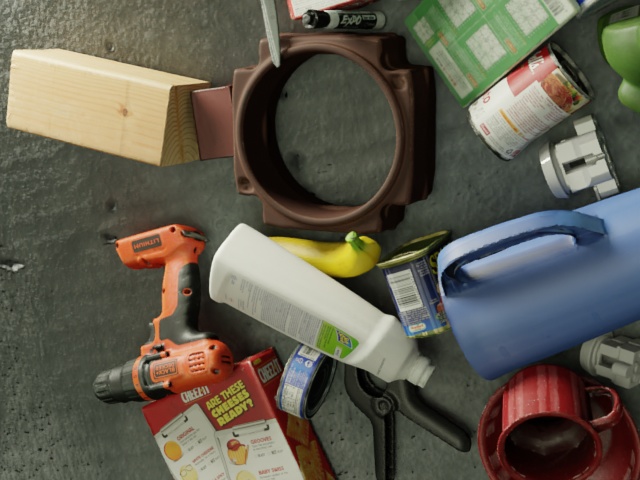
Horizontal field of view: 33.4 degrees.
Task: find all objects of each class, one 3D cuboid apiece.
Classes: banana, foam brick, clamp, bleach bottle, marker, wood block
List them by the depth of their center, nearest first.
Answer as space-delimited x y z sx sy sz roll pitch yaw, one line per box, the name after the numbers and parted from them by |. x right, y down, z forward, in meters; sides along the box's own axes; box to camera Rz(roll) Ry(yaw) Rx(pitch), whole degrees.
0.023 -0.216 1.045 0.020 0.120 0.020 8 104 36 | marker
0.008 0.012 1.117 0.069 0.037 0.198 41 157 -23 | banana
0.005 0.082 1.117 0.251 0.068 0.103 30 150 11 | bleach bottle
0.086 0.175 1.146 0.120 0.039 0.171 -23 91 22 | clamp
-0.103 -0.129 1.159 0.051 0.052 0.078 -4 99 25 | foam brick
-0.238 -0.151 1.195 0.206 0.090 0.091 16 106 21 | wood block

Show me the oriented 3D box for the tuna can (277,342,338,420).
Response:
-0.013 0.151 1.159 0.034 0.086 0.086 20 108 17 | tuna can

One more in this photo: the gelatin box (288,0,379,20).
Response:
0.021 -0.244 1.066 0.089 0.073 0.030 -12 97 26 | gelatin box

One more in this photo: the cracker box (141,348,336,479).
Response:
-0.084 0.252 1.222 0.164 0.072 0.214 -26 89 25 | cracker box

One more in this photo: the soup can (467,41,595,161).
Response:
0.199 -0.130 1.013 0.102 0.068 0.068 -38 84 26 | soup can

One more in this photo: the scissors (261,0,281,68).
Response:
-0.074 -0.273 1.069 0.096 0.016 0.202 5 84 13 | scissors

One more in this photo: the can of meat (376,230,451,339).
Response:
0.108 0.045 1.074 0.058 0.102 0.084 -17 96 27 | can of meat

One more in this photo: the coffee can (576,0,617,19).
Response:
0.235 -0.283 0.945 0.103 0.102 0.140 -34 86 26 | coffee can

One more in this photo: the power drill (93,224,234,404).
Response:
-0.186 0.087 1.207 0.185 0.057 0.187 -15 74 26 | power drill

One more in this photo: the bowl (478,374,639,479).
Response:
0.244 0.200 1.070 0.162 0.055 0.162 5 103 23 | bowl

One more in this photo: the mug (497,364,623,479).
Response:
0.221 0.165 0.984 0.117 0.081 0.093 -24 115 22 | mug

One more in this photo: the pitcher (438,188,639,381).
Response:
0.236 0.028 0.992 0.243 0.149 0.145 -24 91 23 | pitcher
